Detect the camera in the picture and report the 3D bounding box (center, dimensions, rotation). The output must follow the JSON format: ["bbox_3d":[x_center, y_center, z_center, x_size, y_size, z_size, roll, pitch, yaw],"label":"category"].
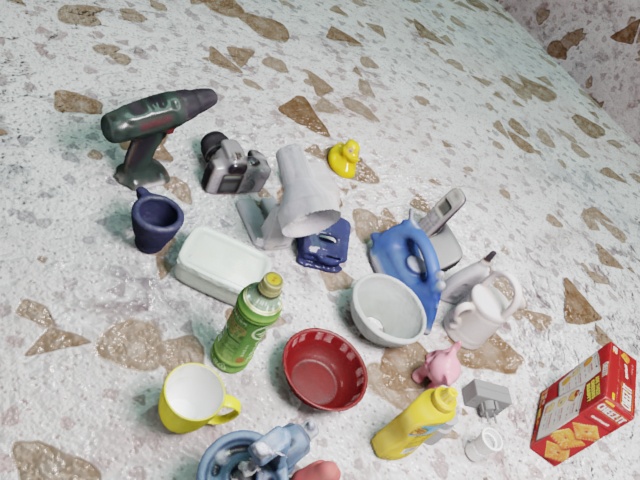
[{"bbox_3d":[-0.195,-0.180,1.257,0.144,0.100,0.136,-6,53,-36],"label":"camera"}]

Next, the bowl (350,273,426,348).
[{"bbox_3d":[0.125,0.153,1.149,0.168,0.074,0.167,18,42,-17],"label":"bowl"}]

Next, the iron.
[{"bbox_3d":[0.212,0.061,1.245,0.119,0.141,0.258,-1,50,-33],"label":"iron"}]

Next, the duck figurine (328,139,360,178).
[{"bbox_3d":[0.070,-0.223,1.480,0.078,0.086,0.104,3,48,-30],"label":"duck figurine"}]

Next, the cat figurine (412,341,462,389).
[{"bbox_3d":[0.240,0.240,1.103,0.067,0.117,0.128,41,41,10],"label":"cat figurine"}]

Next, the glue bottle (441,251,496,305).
[{"bbox_3d":[0.340,0.082,1.281,0.078,0.173,0.037,17,43,-17],"label":"glue bottle"}]

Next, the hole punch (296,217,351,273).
[{"bbox_3d":[0.011,0.004,1.212,0.109,0.091,0.101,14,44,-21],"label":"hole punch"}]

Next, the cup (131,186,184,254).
[{"bbox_3d":[-0.309,-0.030,1.039,0.092,0.095,0.117,-19,61,-43],"label":"cup"}]

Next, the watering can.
[{"bbox_3d":[0.361,0.139,1.221,0.173,0.194,0.100,-22,63,-44],"label":"watering can"}]

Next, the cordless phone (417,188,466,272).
[{"bbox_3d":[0.291,-0.021,1.343,0.094,0.185,0.147,-3,51,-34],"label":"cordless phone"}]

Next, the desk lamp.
[{"bbox_3d":[-0.065,-0.071,1.144,0.118,0.213,0.203,-6,53,-36],"label":"desk lamp"}]

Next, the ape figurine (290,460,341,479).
[{"bbox_3d":[0.000,0.360,0.851,0.076,0.092,0.078,29,40,-4],"label":"ape figurine"}]

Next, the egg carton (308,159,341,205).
[{"bbox_3d":[-0.021,-0.125,1.337,0.107,0.069,0.150,-7,54,-37],"label":"egg carton"}]

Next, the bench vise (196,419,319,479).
[{"bbox_3d":[-0.078,0.286,0.776,0.121,0.219,0.208,37,40,5],"label":"bench vise"}]

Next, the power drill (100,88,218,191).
[{"bbox_3d":[-0.318,-0.200,1.114,0.230,0.208,0.075,-23,64,-44],"label":"power drill"}]
